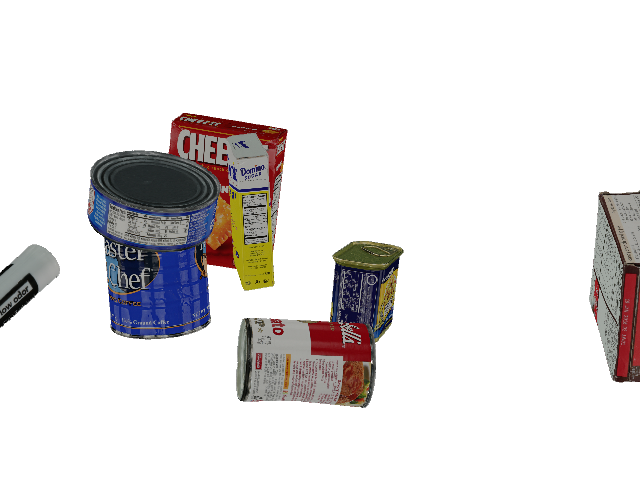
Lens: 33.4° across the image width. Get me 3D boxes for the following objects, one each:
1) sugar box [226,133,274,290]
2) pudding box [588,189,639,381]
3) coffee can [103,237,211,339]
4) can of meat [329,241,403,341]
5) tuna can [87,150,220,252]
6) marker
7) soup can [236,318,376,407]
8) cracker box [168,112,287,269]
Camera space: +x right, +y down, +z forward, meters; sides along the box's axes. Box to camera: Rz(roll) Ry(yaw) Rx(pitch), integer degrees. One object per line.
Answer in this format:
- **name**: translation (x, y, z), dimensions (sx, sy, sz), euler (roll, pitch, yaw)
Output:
- **sugar box**: translation (-0.088, -0.036, 1.331), dimensions (0.048, 0.176, 0.093), euler (-9, 24, -10)
- **pudding box**: translation (0.210, 0.029, 0.719), dimensions (0.039, 0.090, 0.113), euler (0, 27, 4)
- **coffee can**: translation (-0.164, 0.016, 1.068), dimensions (0.103, 0.140, 0.103), euler (-2, 14, 0)
- **can of meat**: translation (0.045, 0.052, 1.094), dimensions (0.057, 0.084, 0.102), euler (9, 13, 15)
- **tuna can**: translation (-0.111, -0.026, 0.709), dimensions (0.086, 0.034, 0.086), euler (10, 28, -5)
- **marker**: translation (-0.158, 0.044, 0.457), dimensions (0.020, 0.020, 0.121), euler (0, 36, 38)
- **soup can**: translation (-0.013, 0.097, 0.851), dimensions (0.102, 0.068, 0.068), euler (4, -1, -10)
- **cracker box**: translation (-0.146, -0.069, 1.590), dimensions (0.164, 0.214, 0.072), euler (10, 19, 7)
